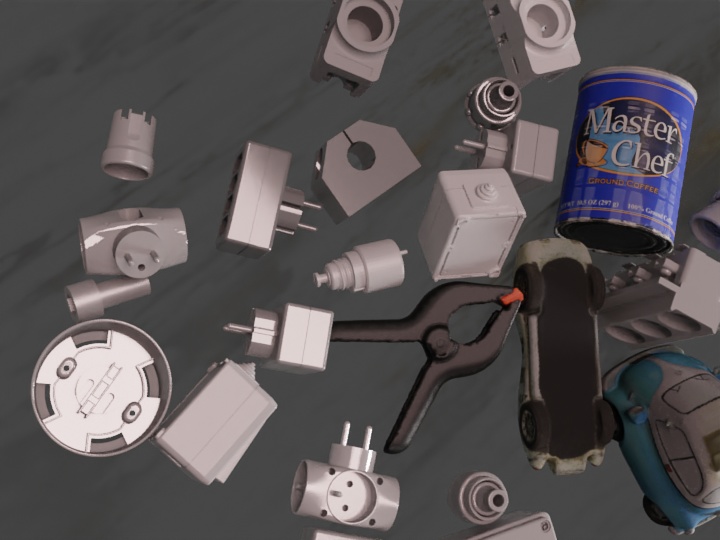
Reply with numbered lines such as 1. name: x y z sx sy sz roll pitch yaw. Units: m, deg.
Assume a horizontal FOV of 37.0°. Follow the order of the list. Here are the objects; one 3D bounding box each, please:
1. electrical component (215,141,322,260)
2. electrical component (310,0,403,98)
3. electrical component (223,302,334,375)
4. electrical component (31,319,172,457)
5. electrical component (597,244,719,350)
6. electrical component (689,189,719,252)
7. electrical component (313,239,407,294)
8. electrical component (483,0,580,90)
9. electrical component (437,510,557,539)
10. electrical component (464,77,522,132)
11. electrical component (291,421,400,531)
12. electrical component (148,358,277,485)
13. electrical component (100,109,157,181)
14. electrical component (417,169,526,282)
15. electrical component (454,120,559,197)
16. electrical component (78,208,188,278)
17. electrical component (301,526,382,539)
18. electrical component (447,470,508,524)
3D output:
1. electrical component: -0.068 -0.050 0.866 0.076 0.047 0.083 15 78 -15
2. electrical component: -0.001 -0.200 0.905 0.050 0.056 0.089 20 77 -14
3. electrical component: -0.068 0.051 0.841 0.077 0.066 0.047 12 79 -15
4. electrical component: -0.193 0.088 0.798 0.099 0.064 0.099 3 81 -17
5. electrical component: 0.257 0.025 0.917 0.079 0.121 0.063 27 72 -12
6. electrical component: 0.340 -0.050 0.994 0.055 0.045 0.045 -42 95 -18
7. electrical component: 0.000 0.000 0.884 0.078 0.040 0.040 -13 86 -18
8. electrical component: 0.154 -0.214 0.955 0.050 0.056 0.089 -16 87 -19
9. electrical component: 0.112 0.262 0.871 0.109 0.056 0.108 -15 87 -19
10. electrical component: 0.119 -0.146 0.929 0.048 0.062 0.048 1 83 -10
11. electrical component: -0.008 0.161 0.855 0.077 0.044 0.079 14 78 -15
12. electrical component: -0.106 0.113 0.823 0.061 0.062 0.096 44 72 -7
13. electrical component: -0.180 -0.098 0.844 0.040 0.040 0.046 10 73 -16
14. electrical component: 0.091 -0.044 0.886 0.062 0.096 0.061 -4 52 -18
15. electrical component: 0.119 -0.099 0.922 0.077 0.066 0.047 12 79 -15
16. electrical component: -0.169 -0.017 0.815 0.077 0.079 0.043 -8 110 -18
17. electrical component: -0.008 0.229 0.828 0.066 0.077 0.047 14 78 -15
18. electrical component: 0.100 0.186 0.876 0.043 0.062 0.043 3 81 -17
